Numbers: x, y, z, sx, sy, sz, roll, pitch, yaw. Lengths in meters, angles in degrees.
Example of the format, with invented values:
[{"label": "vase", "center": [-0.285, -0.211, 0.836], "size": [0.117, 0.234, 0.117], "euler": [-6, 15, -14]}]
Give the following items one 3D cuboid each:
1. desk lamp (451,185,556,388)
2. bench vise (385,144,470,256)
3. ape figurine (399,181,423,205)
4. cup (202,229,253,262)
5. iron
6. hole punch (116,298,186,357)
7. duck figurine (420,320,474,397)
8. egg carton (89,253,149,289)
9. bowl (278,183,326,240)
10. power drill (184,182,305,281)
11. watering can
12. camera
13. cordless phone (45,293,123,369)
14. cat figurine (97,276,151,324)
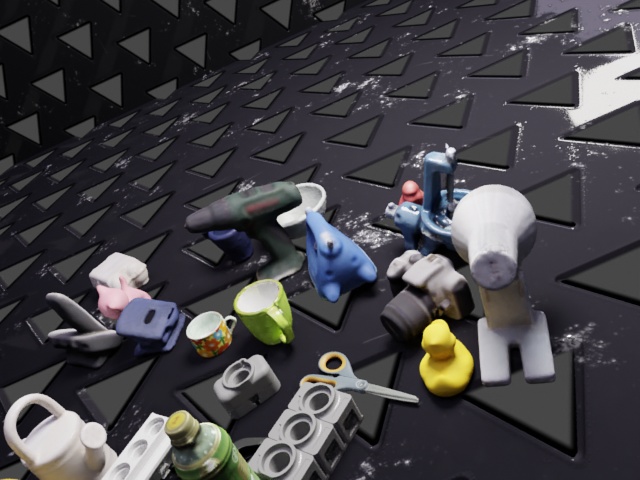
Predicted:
[{"label": "desk lamp", "center": [0.252, 0.056, 0.790], "size": [0.117, 0.214, 0.203], "euler": [-12, 35, 20]}, {"label": "bench vise", "center": [0.194, -0.056, 0.985], "size": [0.206, 0.220, 0.121], "euler": [-7, 37, 27]}, {"label": "ape figurine", "center": [0.186, -0.075, 1.139], "size": [0.077, 0.092, 0.076], "euler": [-13, 34, 20]}, {"label": "cup", "center": [-0.203, 0.004, 1.291], "size": [0.117, 0.095, 0.092], "euler": [-8, 36, 26]}, {"label": "iron", "center": [0.010, 0.004, 1.100], "size": [0.118, 0.142, 0.257], "euler": [-28, 32, -4]}, {"label": "hole punch", "center": [-0.339, 0.167, 1.154], "size": [0.101, 0.091, 0.108], "euler": [-14, 34, 18]}, {"label": "duck figurine", "center": [0.172, 0.161, 0.814], "size": [0.077, 0.086, 0.104], "euler": [-12, 35, 21]}, {"label": "egg carton", "center": [-0.489, 0.088, 1.391], "size": [0.149, 0.069, 0.107], "euler": [9, 46, 43]}, {"label": "bowl", "center": [-0.054, -0.052, 1.288], "size": [0.167, 0.075, 0.167], "euler": [-18, 33, 12]}, {"label": "power drill", "center": [-0.126, -0.011, 1.152], "size": [0.230, 0.209, 0.075], "euler": [-30, 32, -7]}, {"label": "watering can", "center": [-0.402, 0.314, 0.888], "size": [0.173, 0.194, 0.100], "euler": [-23, 32, 4]}, {"label": "camera", "center": [0.150, 0.088, 0.921], "size": [0.137, 0.101, 0.142], "euler": [-38, 34, -19]}, {"label": "cordless phone", "center": [-0.511, 0.170, 1.179], "size": [0.147, 0.185, 0.094], "euler": [-5, 38, 30]}, {"label": "cat figurine", "center": [-0.436, 0.131, 1.247], "size": [0.067, 0.118, 0.127], "euler": [-18, 33, 12]}]
